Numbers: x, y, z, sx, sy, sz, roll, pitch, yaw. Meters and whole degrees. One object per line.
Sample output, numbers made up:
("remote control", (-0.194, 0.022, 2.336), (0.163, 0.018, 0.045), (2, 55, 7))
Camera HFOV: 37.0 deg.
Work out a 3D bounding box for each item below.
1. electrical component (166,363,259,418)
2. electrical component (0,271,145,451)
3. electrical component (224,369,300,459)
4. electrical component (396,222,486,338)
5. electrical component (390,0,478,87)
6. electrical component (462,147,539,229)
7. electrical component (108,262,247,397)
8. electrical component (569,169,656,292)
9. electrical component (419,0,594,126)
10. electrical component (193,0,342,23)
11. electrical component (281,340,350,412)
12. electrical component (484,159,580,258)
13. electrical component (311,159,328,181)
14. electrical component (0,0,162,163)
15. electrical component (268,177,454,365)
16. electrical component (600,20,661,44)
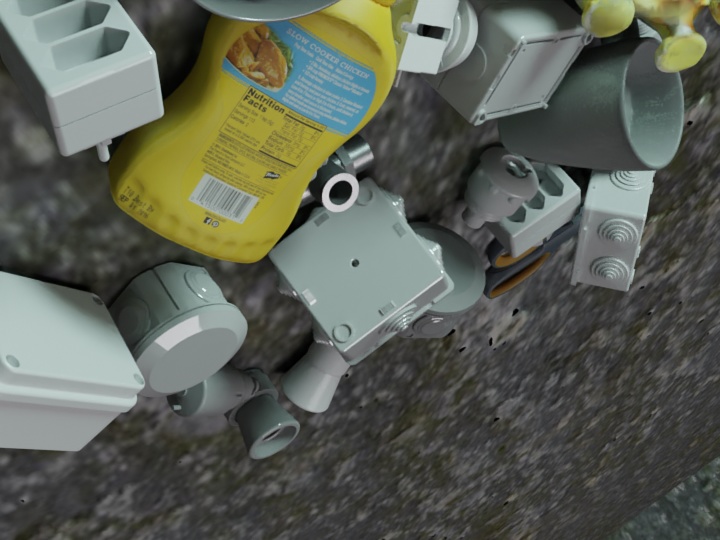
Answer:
("electrical component", (-0.103, 0.084, 0.770), (0.078, 0.040, 0.040), (5, 132, -53))
("electrical component", (-0.181, 0.049, 0.579), (0.057, 0.078, 0.113), (-42, 153, 15))
("electrical component", (-0.079, 0.110, 0.824), (0.045, 0.055, 0.045), (-28, 152, -17))
("electrical component", (0.047, 0.009, 0.789), (0.080, 0.080, 0.051), (-19, 153, -32))
("electrical component", (0.031, -0.131, 0.578), (0.055, 0.048, 0.066), (-4, 118, -49))
("electrical component", (0.097, -0.056, 0.786), (0.048, 0.048, 0.062), (-13, 152, -39))
("electrical component", (-0.115, 0.037, 0.669), (0.080, 0.051, 0.080), (-28, 152, -17))
("electrical component", (0.205, -0.042, 0.866), (0.099, 0.048, 0.099), (90, 17, -45))
("electrical component", (0.087, -0.133, 0.637), (0.096, 0.061, 0.061), (-20, 149, -46))
("electrical component", (-0.038, -0.151, 0.446), (0.099, 0.064, 0.099), (-29, 152, -17))
("electrical component", (-0.028, 0.074, 0.845), (0.044, 0.044, 0.065), (1, 129, -51))
("electrical component", (0.133, -0.043, 0.845), (0.066, 0.047, 0.076), (-34, 153, -5))
("electrical component", (-0.035, -0.067, 0.619), (0.061, 0.035, 0.035), (-31, 153, -17))
("electrical component", (-0.120, -0.078, 0.463), (0.047, 0.065, 0.076), (-27, 152, -20))
("electrical component", (0.000, 0.000, 0.698), (0.100, 0.099, 0.048), (-37, 166, 0))
("electrical component", (0.179, -0.167, 0.708), (0.043, 0.043, 0.062), (-36, 152, -2))
